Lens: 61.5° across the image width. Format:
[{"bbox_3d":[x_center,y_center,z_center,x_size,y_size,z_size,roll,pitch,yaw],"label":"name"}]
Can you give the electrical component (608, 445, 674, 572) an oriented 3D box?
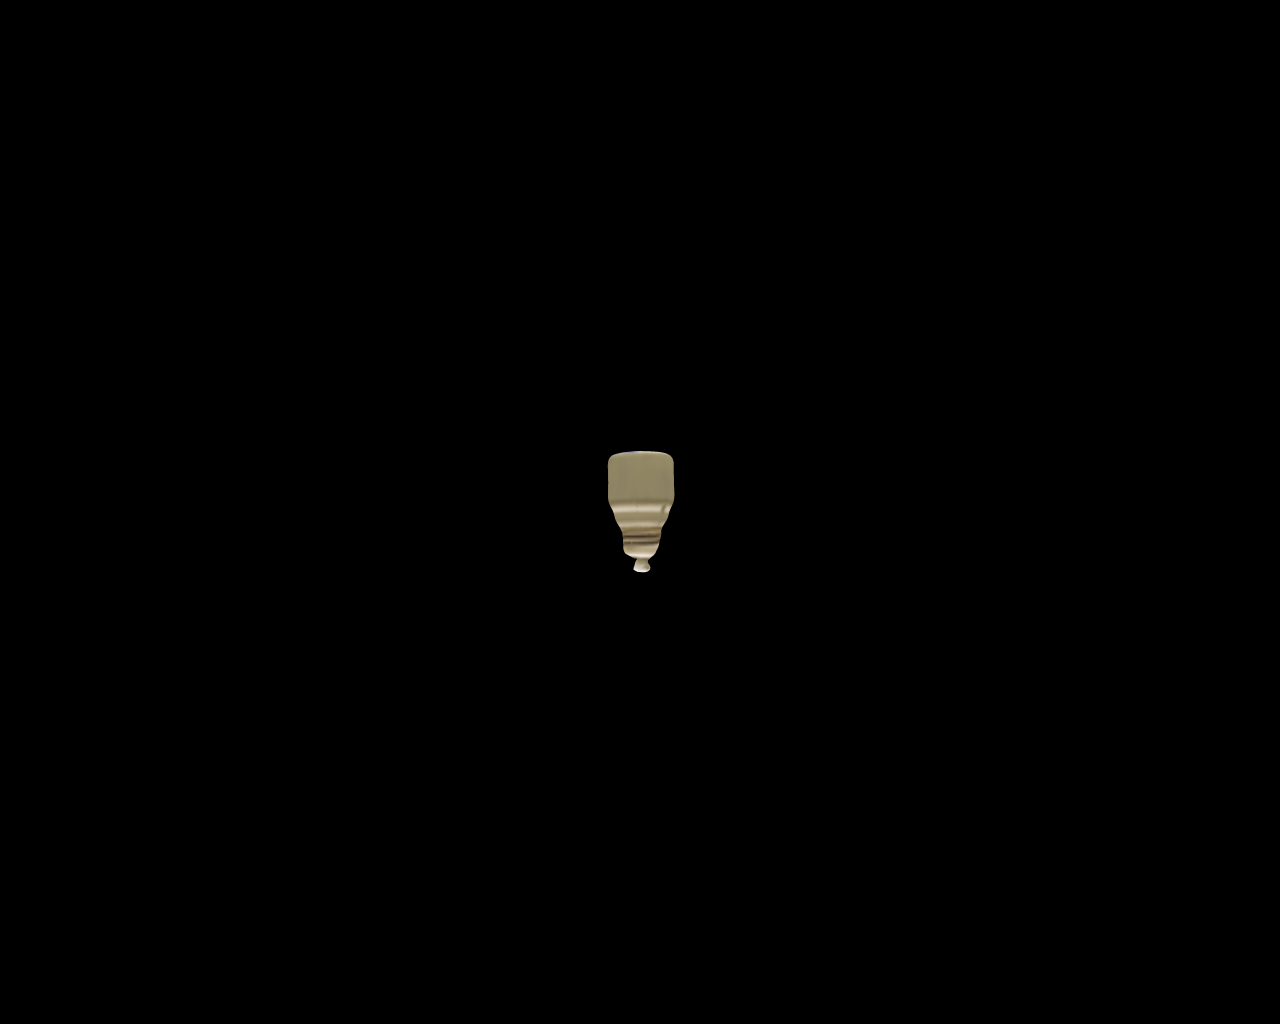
[{"bbox_3d":[0.001,-0.003,0.650,0.040,0.078,0.040,0,-4,0],"label":"electrical component"}]
